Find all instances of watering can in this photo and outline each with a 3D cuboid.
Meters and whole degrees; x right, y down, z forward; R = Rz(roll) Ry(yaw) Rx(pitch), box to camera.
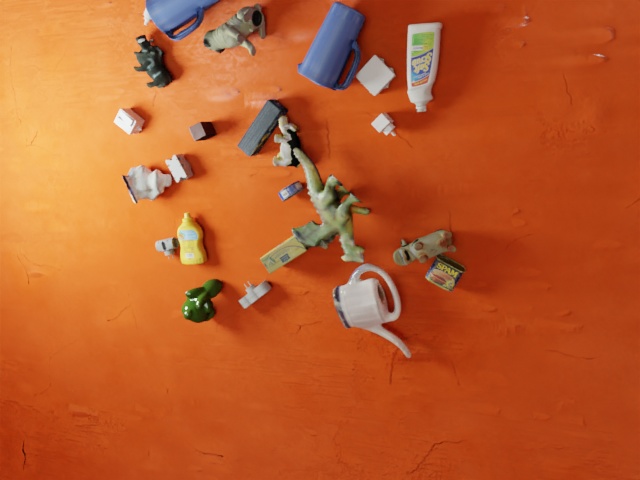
[{"bbox_3d":[0.171,0.250,1.729,0.223,0.105,0.346,-15,98,22],"label":"watering can"}]

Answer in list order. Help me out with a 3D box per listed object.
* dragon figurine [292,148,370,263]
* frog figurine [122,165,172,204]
[{"bbox_3d":[0.005,-0.084,1.671,0.411,0.122,0.242,41,96,5],"label":"dragon figurine"},{"bbox_3d":[-0.633,-0.216,1.909,0.160,0.122,0.138,-23,86,-14],"label":"frog figurine"}]
